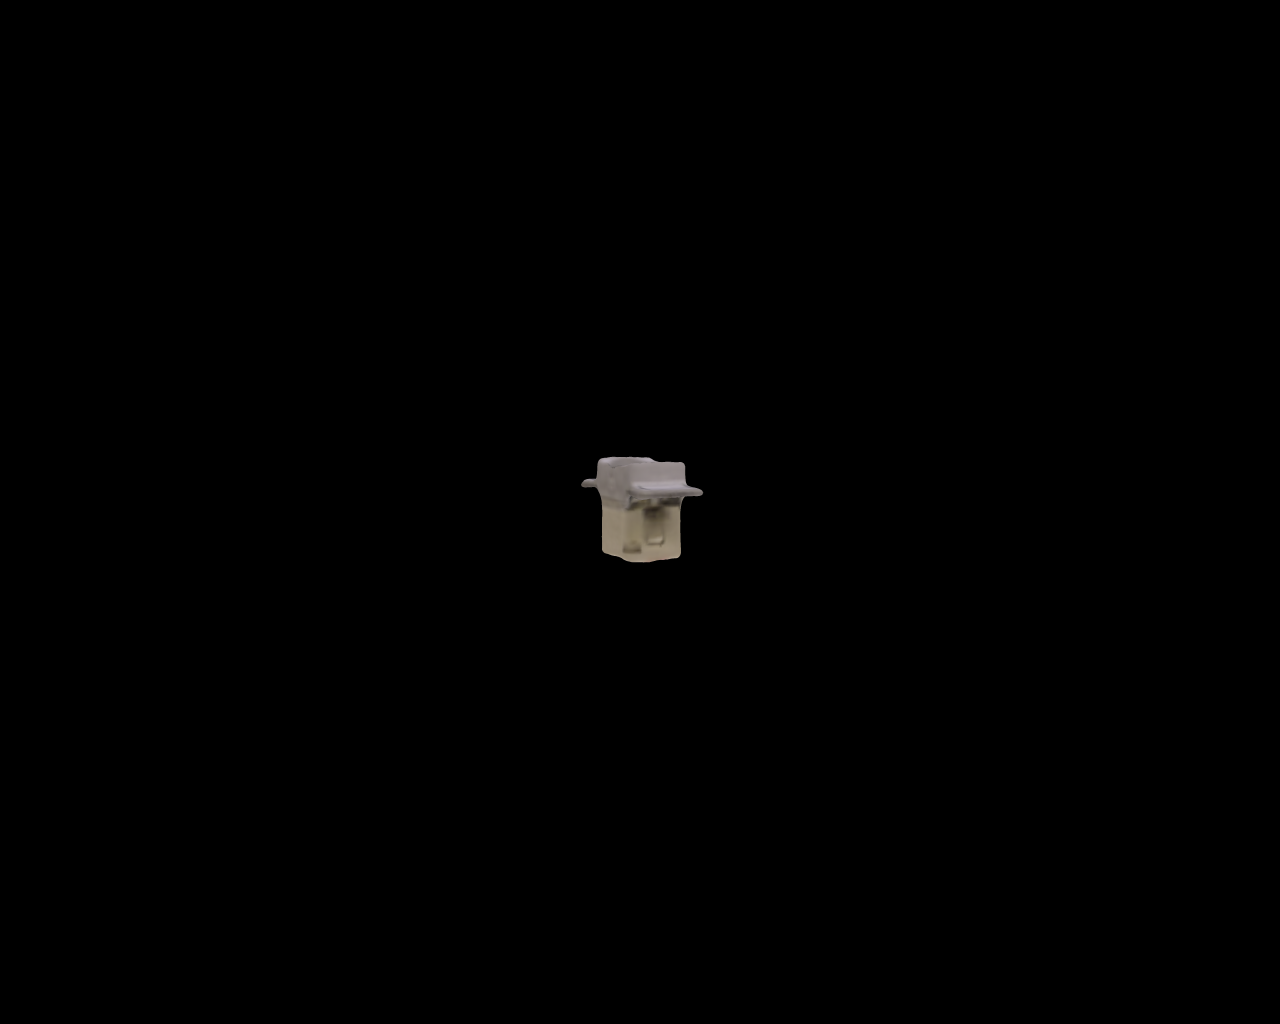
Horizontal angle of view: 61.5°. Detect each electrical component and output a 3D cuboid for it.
[{"bbox_3d":[0.001,-0.003,0.650,0.042,0.063,0.081,-4,8,-27],"label":"electrical component"}]
